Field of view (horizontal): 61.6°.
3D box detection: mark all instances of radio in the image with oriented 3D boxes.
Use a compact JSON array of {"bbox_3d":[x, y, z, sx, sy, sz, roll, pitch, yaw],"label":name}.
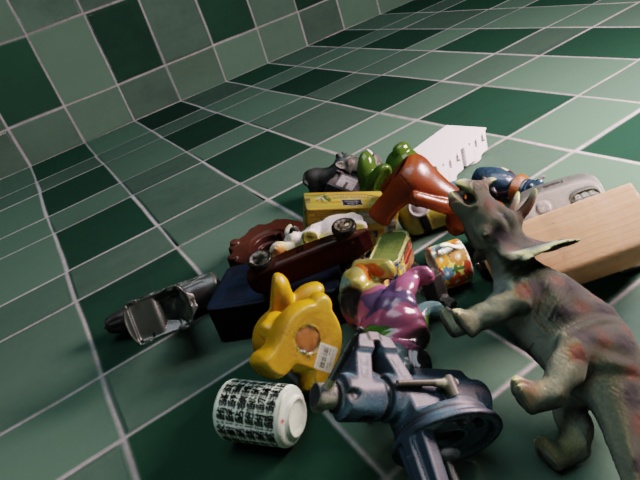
[{"bbox_3d":[-0.066,0.091,0.923,0.230,0.073,0.131,-9,30,13],"label":"radio"}]

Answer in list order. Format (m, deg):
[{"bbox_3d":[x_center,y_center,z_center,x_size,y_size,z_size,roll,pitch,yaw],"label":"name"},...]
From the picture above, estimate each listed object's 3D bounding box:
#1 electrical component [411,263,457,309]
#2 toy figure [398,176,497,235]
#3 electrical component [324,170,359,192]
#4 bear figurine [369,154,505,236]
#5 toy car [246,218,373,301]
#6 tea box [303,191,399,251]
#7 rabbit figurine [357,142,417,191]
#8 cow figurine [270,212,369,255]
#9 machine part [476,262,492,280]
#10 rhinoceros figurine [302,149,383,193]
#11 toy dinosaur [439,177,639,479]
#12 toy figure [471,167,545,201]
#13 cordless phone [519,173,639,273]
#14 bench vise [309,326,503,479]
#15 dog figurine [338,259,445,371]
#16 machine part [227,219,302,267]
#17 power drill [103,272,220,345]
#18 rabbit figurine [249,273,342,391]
[{"bbox_3d":[0.174,0.070,0.822,0.021,0.063,0.094,-27,24,-13],"label":"electrical component"},{"bbox_3d":[0.233,-0.062,1.001,0.180,0.089,0.082,-14,26,-8],"label":"toy figure"},{"bbox_3d":[0.045,-0.094,1.127,0.075,0.047,0.119,24,36,10],"label":"electrical component"},{"bbox_3d":[0.202,-0.055,0.898,0.132,0.196,0.120,-51,9,43],"label":"bear figurine"},{"bbox_3d":[-0.017,0.028,0.833,0.202,0.089,0.053,-23,38,-1],"label":"toy car"},{"bbox_3d":[0.054,-0.033,0.993,0.170,0.098,0.068,0,30,-6],"label":"tea box"},{"bbox_3d":[0.138,-0.103,1.077,0.170,0.158,0.121,-43,44,-10],"label":"rabbit figurine"},{"bbox_3d":[-0.003,-0.004,0.908,0.167,0.068,0.098,-11,24,3],"label":"cow figurine"},{"bbox_3d":[0.285,0.016,0.882,0.084,0.039,0.139,1,33,18],"label":"machine part"},{"bbox_3d":[0.053,-0.146,1.213,0.190,0.112,0.073,-11,27,29],"label":"rhinoceros figurine"},{"bbox_3d":[0.270,0.106,0.597,0.192,0.131,0.405,-32,60,-2],"label":"toy dinosaur"},{"bbox_3d":[0.361,-0.103,1.014,0.058,0.064,0.155,7,13,-43],"label":"toy figure"},{"bbox_3d":[0.395,-0.008,0.830,0.147,0.088,0.184,-18,48,1],"label":"cordless phone"},{"bbox_3d":[0.103,0.206,0.539,0.129,0.223,0.241,-50,37,29],"label":"bench vise"},{"bbox_3d":[0.078,0.131,0.738,0.192,0.108,0.219,7,41,31],"label":"dog figurine"},{"bbox_3d":[-0.097,0.020,1.075,0.179,0.056,0.179,-13,30,8],"label":"machine part"},{"bbox_3d":[-0.282,0.126,0.936,0.232,0.086,0.207,-20,-3,-9],"label":"power drill"},{"bbox_3d":[-0.052,0.131,0.781,0.122,0.162,0.173,13,-16,-23],"label":"rabbit figurine"}]
